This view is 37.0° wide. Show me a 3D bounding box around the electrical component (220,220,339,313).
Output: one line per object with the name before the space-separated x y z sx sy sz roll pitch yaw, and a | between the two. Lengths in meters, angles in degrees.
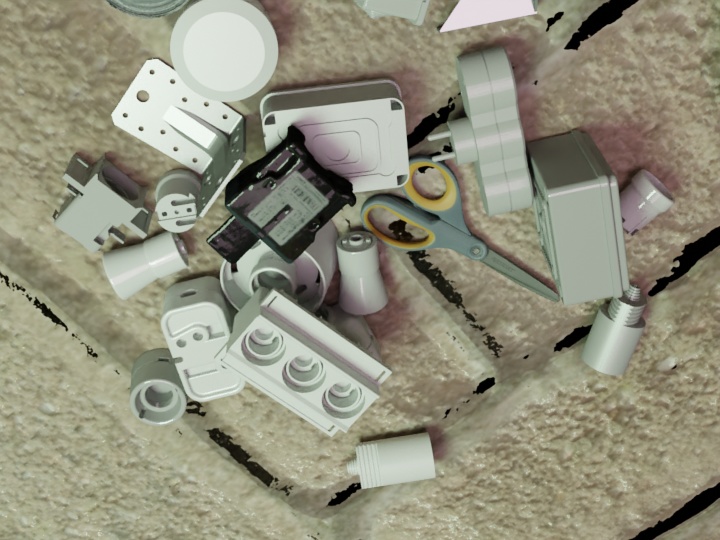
electrical component | -0.069 -0.005 0.918 0.099 0.064 0.099 4 126 5

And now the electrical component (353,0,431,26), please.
electrical component | 0.022 -0.235 0.776 0.048 0.099 0.099 7 117 -23

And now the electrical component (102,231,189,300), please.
electrical component | -0.178 -0.007 0.907 0.065 0.044 0.044 -23 117 2

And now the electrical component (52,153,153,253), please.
electrical component | -0.213 -0.052 0.880 0.081 0.042 0.064 40 109 -21

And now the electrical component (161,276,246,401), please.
electrical component | -0.134 0.057 0.933 0.054 0.059 0.095 -14 118 2

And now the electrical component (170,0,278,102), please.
electrical component | -0.103 -0.173 0.822 0.080 0.051 0.080 -2 118 -4

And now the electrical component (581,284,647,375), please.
electrical component | 0.234 0.050 0.971 0.043 0.043 0.081 12 115 -11

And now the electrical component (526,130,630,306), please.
electrical component | 0.176 -0.044 0.882 0.056 0.108 0.108 -12 118 4

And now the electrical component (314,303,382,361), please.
electrical component | -0.036 0.071 0.952 0.095 0.053 0.059 -25 117 8

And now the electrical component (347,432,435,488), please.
electrical component | 0.028 0.181 1.021 0.081 0.043 0.043 -9 118 -1

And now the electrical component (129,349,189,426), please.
electrical component | -0.179 0.106 0.961 0.055 0.047 0.055 -2 117 -4

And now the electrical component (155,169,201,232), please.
electrical component | -0.149 -0.056 0.881 0.040 0.046 0.040 -2 117 -4

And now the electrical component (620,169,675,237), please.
electrical component | 0.239 -0.057 0.920 0.040 0.040 0.046 34 116 -20

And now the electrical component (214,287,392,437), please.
electrical component | -0.046 0.071 0.883 0.121 0.063 0.078 36 108 -18

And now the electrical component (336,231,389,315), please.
electrical component | 0.000 0.000 0.920 0.044 0.044 0.065 -7 124 -1

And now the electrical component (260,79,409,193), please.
electrical component | -0.020 -0.106 0.860 0.113 0.057 0.078 -7 118 -2

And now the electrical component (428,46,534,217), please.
electrical component | 0.093 -0.107 0.873 0.074 0.052 0.138 -13 117 2
